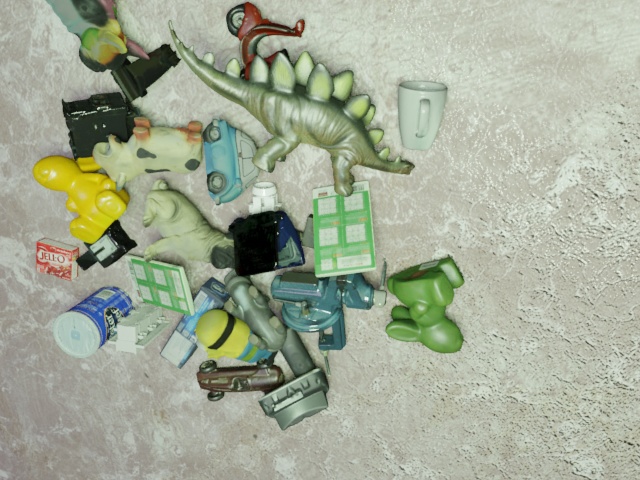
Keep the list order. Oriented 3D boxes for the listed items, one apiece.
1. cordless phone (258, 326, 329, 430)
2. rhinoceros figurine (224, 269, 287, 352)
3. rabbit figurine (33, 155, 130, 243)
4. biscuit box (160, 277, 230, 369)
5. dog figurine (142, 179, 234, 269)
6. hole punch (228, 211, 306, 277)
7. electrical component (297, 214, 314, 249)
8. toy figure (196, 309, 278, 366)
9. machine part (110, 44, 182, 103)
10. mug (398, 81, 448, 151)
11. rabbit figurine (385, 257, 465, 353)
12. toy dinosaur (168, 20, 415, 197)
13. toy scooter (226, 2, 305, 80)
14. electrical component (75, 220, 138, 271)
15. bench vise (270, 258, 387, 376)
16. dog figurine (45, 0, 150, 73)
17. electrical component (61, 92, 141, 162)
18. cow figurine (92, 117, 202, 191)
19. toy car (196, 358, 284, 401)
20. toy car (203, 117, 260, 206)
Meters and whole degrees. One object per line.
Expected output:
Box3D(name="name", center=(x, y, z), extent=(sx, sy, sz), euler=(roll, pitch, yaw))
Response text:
Box3D(name="cordless phone", center=(-0.072, 0.274, 1.090), extent=(0.147, 0.089, 0.184), euler=(-27, 107, -2))
Box3D(name="rhinoceros figurine", center=(-0.127, 0.130, 1.050), extent=(0.073, 0.112, 0.190), euler=(-42, 65, 5))
Box3D(name="rabbit figurine", center=(-0.457, -0.107, 1.034), extent=(0.173, 0.162, 0.122), euler=(35, 121, -26))
Box3D(name="biscuit box", center=(-0.261, 0.175, 1.136), extent=(0.059, 0.063, 0.202), euler=(35, 111, 0))
Box3D(name="dog figurine", center=(-0.240, -0.029, 1.058), extent=(0.191, 0.121, 0.172), euler=(1, 109, -4))
Box3D(name="hole punch", center=(-0.096, 0.007, 1.009), extent=(0.142, 0.092, 0.115), euler=(-12, 80, 40))
Box3D(name="electrical component", center=(-0.003, -0.004, 1.032), extent=(0.102, 0.045, 0.078), euler=(21, 112, 5))
Box3D(name="toy figure", center=(-0.167, 0.196, 1.085), extent=(0.180, 0.082, 0.089), euler=(22, 94, -28))
Box3D(name="machine part", center=(-0.326, -0.316, 1.005), extent=(0.139, 0.039, 0.084), euler=(-22, 97, 19))
Box3D(name="mug", center=(0.171, -0.203, 0.903), extent=(0.081, 0.110, 0.107), euler=(-1, 120, -2))
Box3D(name="rabbit figurine", center=(0.198, 0.140, 0.995), extent=(0.159, 0.121, 0.170), euler=(-18, 101, 24))
Box3D(name="toy dinosaur", center=(-0.039, -0.210, 0.904), extent=(0.471, 0.105, 0.198), euler=(18, 115, -15))
Box3D(name="toy scooter", center=(-0.086, -0.321, 0.934), extent=(0.135, 0.075, 0.183), euler=(-5, 102, 12))
Box3D(name="electrical component", center=(-0.456, 0.020, 1.135), extent=(0.119, 0.048, 0.075), euler=(-36, 97, 20))
Box3D(name="bench vise", center=(0.022, 0.139, 1.040), extent=(0.224, 0.129, 0.240), euler=(-3, 128, 4))
Box3D(name="dog figurine", center=(-0.384, -0.406, 0.936), extent=(0.219, 0.108, 0.191), euler=(41, 103, 4))
Box3D(name="electrical component", center=(-0.403, -0.212, 1.006), extent=(0.134, 0.058, 0.114), euler=(-15, 143, -23))
Box3D(name="cow figurine", center=(-0.320, -0.159, 1.005), extent=(0.195, 0.086, 0.127), euler=(-1, 124, -17))
Box3D(name="toy car", center=(-0.177, 0.305, 1.167), extent=(0.202, 0.053, 0.089), euler=(-6, 109, 13))
Box3D(name="toy car", center=(-0.163, -0.146, 0.999), extent=(0.103, 0.109, 0.161), euler=(-3, 97, -10))
